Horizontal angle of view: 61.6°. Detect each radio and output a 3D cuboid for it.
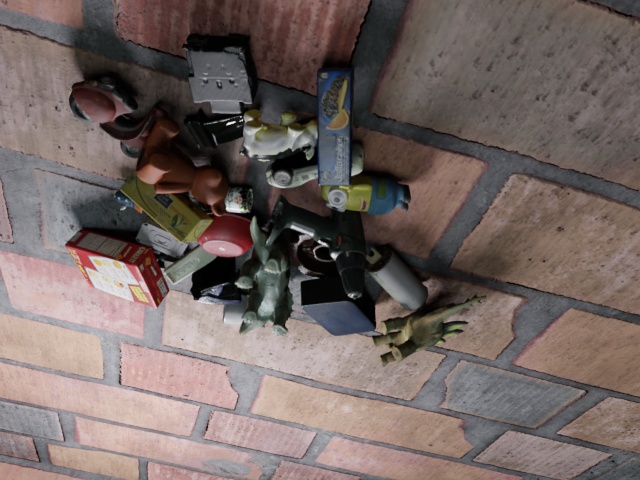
[{"bbox_3d":[0.052,0.166,1.335,0.131,0.073,0.229,-11,150,19],"label":"radio"}]

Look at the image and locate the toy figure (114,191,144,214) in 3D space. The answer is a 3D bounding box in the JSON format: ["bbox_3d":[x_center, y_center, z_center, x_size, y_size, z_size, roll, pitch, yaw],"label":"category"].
[{"bbox_3d":[-0.375,-0.080,1.193,0.154,0.064,0.058,17,174,-3],"label":"toy figure"}]

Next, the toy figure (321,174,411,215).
[{"bbox_3d":[0.091,-0.096,1.091,0.180,0.089,0.082,2,124,-6],"label":"toy figure"}]

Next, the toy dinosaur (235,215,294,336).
[{"bbox_3d":[-0.119,0.077,1.252,0.131,0.192,0.404,6,123,-2],"label":"toy dinosaur"}]

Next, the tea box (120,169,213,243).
[{"bbox_3d":[-0.314,-0.072,1.111,0.169,0.098,0.068,39,95,1],"label":"tea box"}]

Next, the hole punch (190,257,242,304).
[{"bbox_3d":[-0.249,0.100,1.314,0.116,0.142,0.092,-14,137,6],"label":"hole punch"}]

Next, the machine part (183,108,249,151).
[{"bbox_3d":[-0.190,-0.216,1.038,0.139,0.039,0.084,-6,130,17],"label":"machine part"}]

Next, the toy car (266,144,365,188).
[{"bbox_3d":[-0.011,-0.147,1.054,0.202,0.073,0.056,-9,133,17],"label":"toy car"}]

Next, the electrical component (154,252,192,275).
[{"bbox_3d":[-0.360,0.055,1.336,0.102,0.045,0.078,9,145,-2],"label":"electrical component"}]

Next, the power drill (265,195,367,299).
[{"bbox_3d":[-0.002,-0.003,1.083,0.207,0.232,0.086,12,144,-8],"label":"power drill"}]

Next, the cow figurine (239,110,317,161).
[{"bbox_3d":[-0.064,-0.185,1.006,0.167,0.068,0.098,1,133,-16],"label":"cow figurine"}]

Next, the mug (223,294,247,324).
[{"bbox_3d":[-0.204,0.194,1.437,0.107,0.081,0.109,5,132,-10],"label":"mug"}]

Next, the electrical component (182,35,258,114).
[{"bbox_3d":[-0.171,-0.288,0.945,0.115,0.058,0.134,3,136,9],"label":"electrical component"}]

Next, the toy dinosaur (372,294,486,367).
[{"bbox_3d":[0.250,0.218,1.316,0.199,0.105,0.471,-18,165,-15],"label":"toy dinosaur"}]

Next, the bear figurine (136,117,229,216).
[{"bbox_3d":[-0.250,-0.132,1.046,0.196,0.120,0.132,21,150,-28],"label":"bear figurine"}]

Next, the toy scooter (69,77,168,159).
[{"bbox_3d":[-0.368,-0.240,1.013,0.135,0.075,0.183,-21,133,28],"label":"toy scooter"}]

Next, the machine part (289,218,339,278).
[{"bbox_3d":[0.015,0.019,1.238,0.179,0.056,0.179,5,138,4],"label":"machine part"}]

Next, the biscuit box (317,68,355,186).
[{"bbox_3d":[0.027,-0.198,0.948,0.063,0.059,0.202,2,109,6],"label":"biscuit box"}]

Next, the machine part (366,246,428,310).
[{"bbox_3d":[0.184,0.092,1.274,0.079,0.079,0.243,-26,126,31],"label":"machine part"}]
